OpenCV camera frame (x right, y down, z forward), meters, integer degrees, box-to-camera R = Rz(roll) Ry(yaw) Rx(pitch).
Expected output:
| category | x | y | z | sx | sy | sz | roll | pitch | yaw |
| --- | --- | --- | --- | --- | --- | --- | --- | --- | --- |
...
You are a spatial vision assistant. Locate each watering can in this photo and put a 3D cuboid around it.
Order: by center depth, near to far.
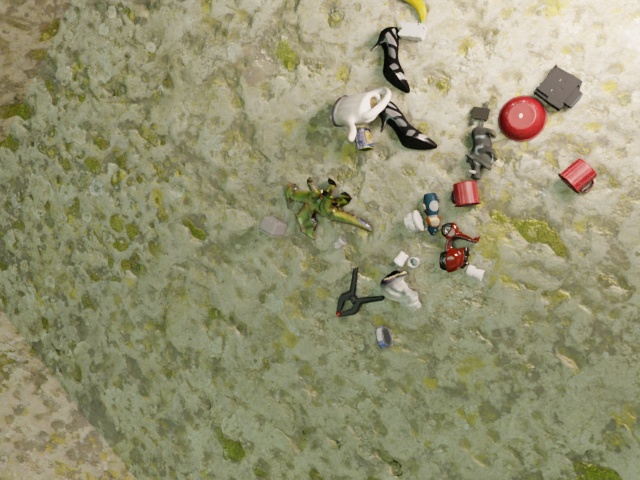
| category | x | y | z | sx | sy | sz | roll | pitch | yaw |
| --- | --- | --- | --- | --- | --- | --- | --- | --- | --- |
| watering can | 0.127 | -0.465 | 1.912 | 0.224 | 0.354 | 0.102 | 2 | 133 | 43 |

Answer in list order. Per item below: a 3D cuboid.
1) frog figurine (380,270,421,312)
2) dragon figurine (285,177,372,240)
| category | x | y | z | sx | sy | sz | roll | pitch | yaw |
| --- | --- | --- | --- | --- | --- | --- | --- | --- | --- |
| frog figurine | 0.299 | 0.202 | 1.923 | 0.136 | 0.124 | 0.159 | -19 | 93 | 56 |
| dragon figurine | 0.006 | -0.104 | 2.072 | 0.414 | 0.123 | 0.238 | 47 | 126 | 18 |
